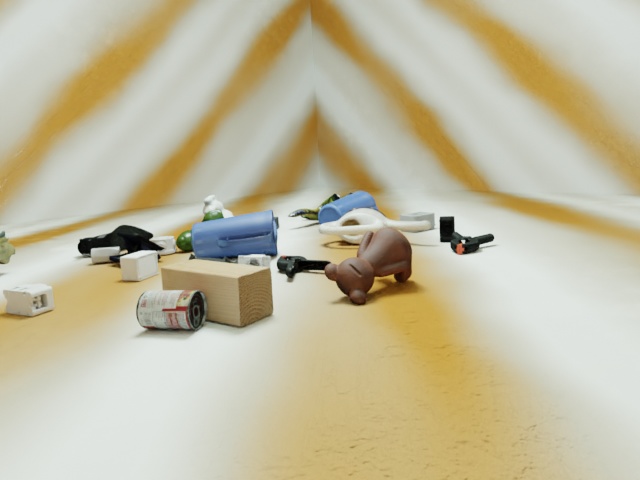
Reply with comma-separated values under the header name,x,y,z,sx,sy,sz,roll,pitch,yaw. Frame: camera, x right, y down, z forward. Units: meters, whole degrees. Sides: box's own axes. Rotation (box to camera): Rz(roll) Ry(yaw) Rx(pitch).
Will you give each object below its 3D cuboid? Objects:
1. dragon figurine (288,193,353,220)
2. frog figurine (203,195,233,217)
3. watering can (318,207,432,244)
name,x,y,z,sx,sy,sz,roll,pitch,yaw
dragon figurine,0.007,-0.109,2.165,0.412,0.123,0.240,-6,-8,-29
frog figurine,-0.359,-0.084,1.861,0.122,0.158,0.138,1,9,18
watering can,0.173,-0.046,1.621,0.347,0.103,0.226,-2,9,11
